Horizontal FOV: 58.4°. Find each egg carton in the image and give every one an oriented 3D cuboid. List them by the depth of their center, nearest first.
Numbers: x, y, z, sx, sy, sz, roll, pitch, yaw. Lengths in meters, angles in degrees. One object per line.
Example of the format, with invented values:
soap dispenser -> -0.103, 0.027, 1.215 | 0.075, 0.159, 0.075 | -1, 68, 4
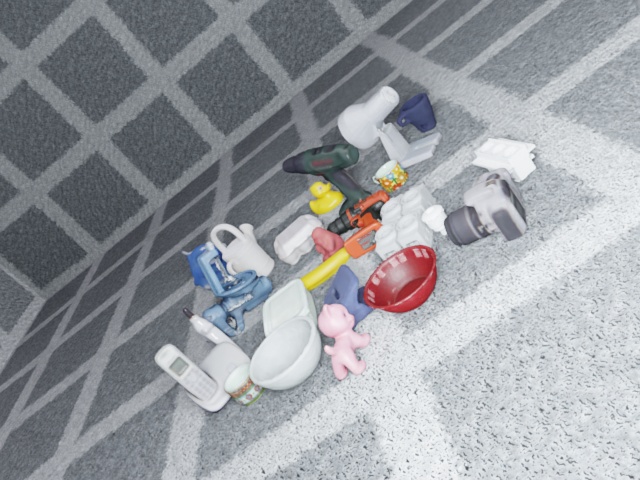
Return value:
egg carton -> -0.057, -0.004, 1.563 | 0.150, 0.069, 0.107 | -42, 23, -1

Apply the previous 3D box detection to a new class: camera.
camera -> 0.298, -0.059, 1.065 | 0.136, 0.101, 0.143 | -28, 27, 29

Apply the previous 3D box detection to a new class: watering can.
watering can -> -0.227, 0.026, 1.617 | 0.101, 0.194, 0.172 | -35, 24, 14

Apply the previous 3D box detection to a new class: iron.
iron -> -0.316, 0.059, 1.766 | 0.257, 0.142, 0.119 | -19, 31, 41

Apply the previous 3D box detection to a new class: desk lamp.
desk lamp -> 0.180, -0.297, 1.527 | 0.202, 0.214, 0.118 | -19, 32, 42

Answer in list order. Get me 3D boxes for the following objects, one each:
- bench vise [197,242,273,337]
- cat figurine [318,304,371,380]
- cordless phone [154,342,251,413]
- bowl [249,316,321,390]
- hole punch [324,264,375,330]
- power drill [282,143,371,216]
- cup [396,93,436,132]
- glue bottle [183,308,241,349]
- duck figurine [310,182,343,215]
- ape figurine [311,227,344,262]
bench vise -> -0.243, 0.124, 1.435 | 0.121, 0.220, 0.208 | -14, 35, 47
cat figurine -> 0.032, 0.172, 1.051 | 0.067, 0.118, 0.128 | -28, 26, 28
cordless phone -> -0.252, 0.268, 1.239 | 0.148, 0.185, 0.093 | -52, 25, -24
bowl -> -0.055, 0.235, 1.130 | 0.167, 0.075, 0.167 | -34, 24, 18
hole punch -> 0.051, 0.117, 1.154 | 0.101, 0.091, 0.108 | -42, 23, 0
power drill -> 0.032, -0.164, 1.529 | 0.229, 0.209, 0.076 | -19, 32, 42
cup -> 0.275, -0.341, 1.610 | 0.118, 0.095, 0.091 | -46, 24, -12
glue bottle -> -0.261, 0.219, 1.355 | 0.078, 0.173, 0.037 | -8, 40, 52
duck figurine -> 0.004, -0.129, 1.669 | 0.104, 0.086, 0.077 | -27, 27, 31
ape figurine -> 0.013, 0.005, 1.410 | 0.076, 0.092, 0.077 | -40, 23, 2
